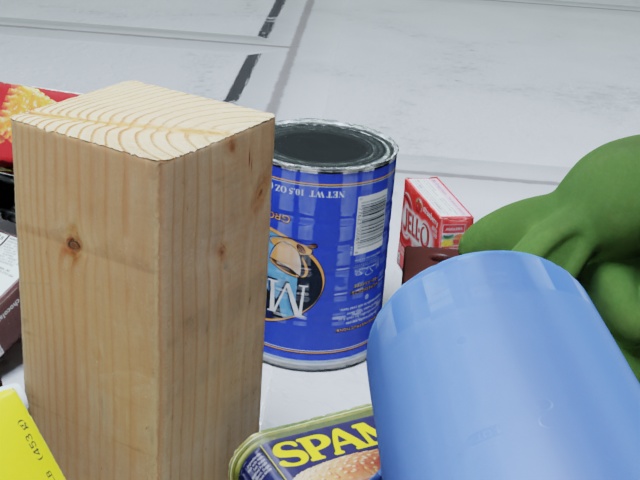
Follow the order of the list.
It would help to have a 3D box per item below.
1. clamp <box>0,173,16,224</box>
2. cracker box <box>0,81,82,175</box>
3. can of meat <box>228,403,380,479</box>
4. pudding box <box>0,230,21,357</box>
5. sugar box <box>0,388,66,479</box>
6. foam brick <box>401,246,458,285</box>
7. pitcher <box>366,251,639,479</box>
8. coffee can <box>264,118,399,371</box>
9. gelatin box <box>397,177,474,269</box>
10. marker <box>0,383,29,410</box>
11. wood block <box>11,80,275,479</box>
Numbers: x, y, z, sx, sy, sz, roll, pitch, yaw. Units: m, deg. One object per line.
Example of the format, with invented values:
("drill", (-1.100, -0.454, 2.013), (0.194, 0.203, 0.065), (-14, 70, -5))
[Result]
("clamp", (-0.235, -0.032, 0.815), (0.120, 0.039, 0.172), (27, -3, -17))
("cracker box", (-0.180, -0.076, 0.889), (0.214, 0.072, 0.164), (11, -1, 16))
("can of meat", (0.018, 0.131, 0.519), (0.101, 0.057, 0.084), (-9, 29, -27))
("pudding box", (-0.228, 0.040, 0.667), (0.090, 0.039, 0.113), (16, 47, 29))
("sugar box", (-0.174, 0.138, 0.422), (0.048, 0.093, 0.175), (-28, 2, 35))
("foam brick", (0.081, 0.044, 0.737), (0.053, 0.051, 0.078), (5, 23, 2))
("pitcher", (0.076, 0.118, 0.405), (0.149, 0.145, 0.243), (21, 31, -22))
("coffee can", (-0.005, 0.001, 0.710), (0.103, 0.140, 0.103), (3, 23, -2))
("gelatin box", (0.085, 0.000, 0.811), (0.030, 0.073, 0.089), (-2, 24, -14))
("marker", (-0.194, 0.090, 0.491), (0.120, 0.020, 0.020), (-13, 28, -38))
("wood block", (-0.086, 0.037, 0.530), (0.091, 0.206, 0.090), (17, 27, 26))
